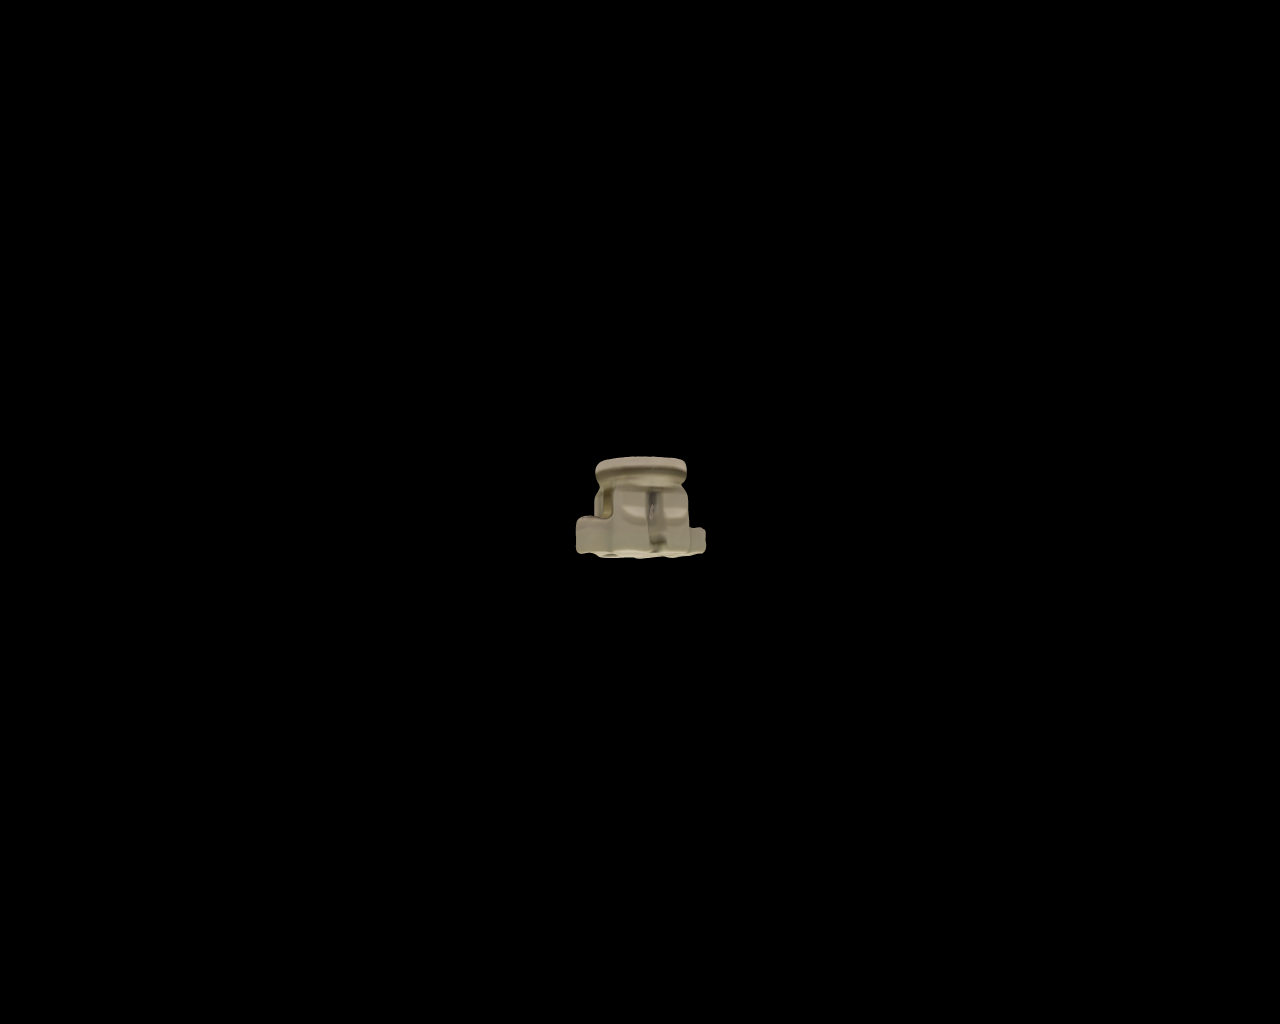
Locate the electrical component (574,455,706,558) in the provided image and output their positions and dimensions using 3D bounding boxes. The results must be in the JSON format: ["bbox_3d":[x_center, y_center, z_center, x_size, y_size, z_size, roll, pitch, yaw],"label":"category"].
[{"bbox_3d":[0.001,-0.003,0.650,0.078,0.057,0.058,3,-7,-22],"label":"electrical component"}]
